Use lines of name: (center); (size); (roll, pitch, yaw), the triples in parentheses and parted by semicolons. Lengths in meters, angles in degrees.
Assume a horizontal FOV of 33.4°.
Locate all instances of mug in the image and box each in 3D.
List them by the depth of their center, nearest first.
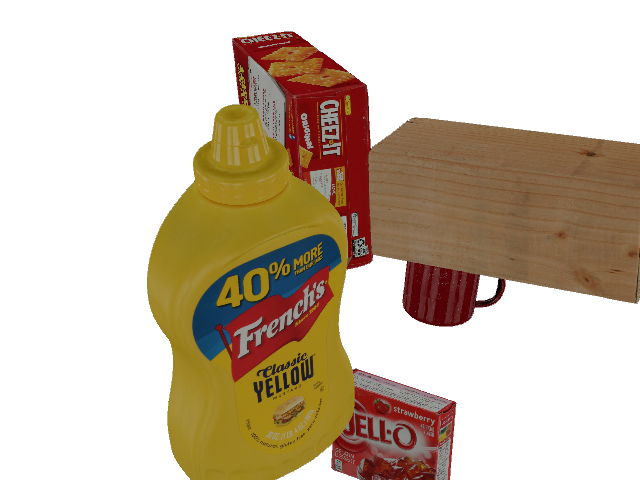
mug: (0.148, 0.045, 1.193); (0.117, 0.081, 0.093); (7, 25, 4)

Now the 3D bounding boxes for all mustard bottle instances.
mustard bottle: (-0.031, 0.025, 0.495); (0.096, 0.192, 0.058); (-22, 39, -25)

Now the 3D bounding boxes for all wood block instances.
wood block: (0.148, -0.029, 0.804); (0.206, 0.090, 0.090); (10, 28, 27)

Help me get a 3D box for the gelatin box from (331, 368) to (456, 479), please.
gelatin box: (0.050, 0.140, 0.765); (0.089, 0.073, 0.030); (14, 21, 33)

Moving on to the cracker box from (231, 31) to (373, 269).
cracker box: (-0.017, -0.087, 0.967); (0.072, 0.164, 0.214); (-10, 25, -14)
